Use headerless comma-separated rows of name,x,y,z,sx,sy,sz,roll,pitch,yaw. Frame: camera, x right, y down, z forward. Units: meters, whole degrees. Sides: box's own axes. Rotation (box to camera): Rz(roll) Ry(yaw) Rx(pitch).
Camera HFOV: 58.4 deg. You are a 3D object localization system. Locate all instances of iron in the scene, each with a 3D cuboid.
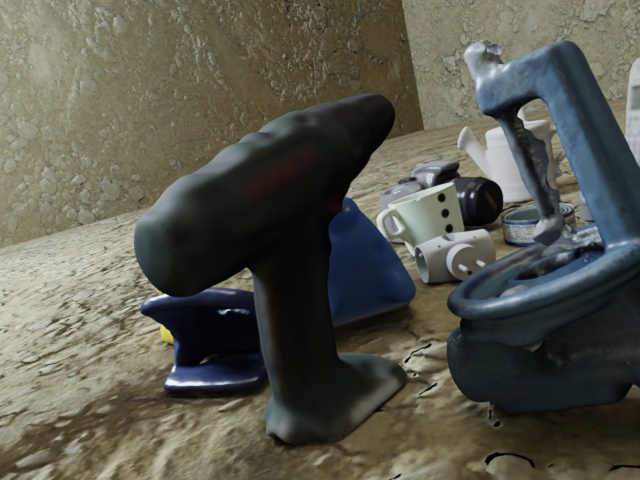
iron,0.006,0.002,0.605,0.119,0.141,0.258,-15,12,-10

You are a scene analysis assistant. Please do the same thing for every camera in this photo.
camera,0.177,-0.060,0.815,0.143,0.101,0.136,-20,14,-32

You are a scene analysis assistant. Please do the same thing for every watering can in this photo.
watering can,0.313,-0.164,0.930,0.172,0.194,0.101,-10,12,11

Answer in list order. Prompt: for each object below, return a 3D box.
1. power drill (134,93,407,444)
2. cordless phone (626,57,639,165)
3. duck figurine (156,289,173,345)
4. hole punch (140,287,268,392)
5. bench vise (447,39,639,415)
power drill,-0.006,0.016,0.393,0.075,0.208,0.230,-1,17,42
cordless phone,0.434,-0.140,0.718,0.094,0.185,0.147,-14,12,-8
duck figurine,-0.128,0.059,0.611,0.104,0.086,0.077,-9,13,16
hole punch,-0.086,0.072,0.498,0.108,0.091,0.101,-8,13,22
bench vise,0.158,-0.007,0.301,0.207,0.220,0.122,-8,13,22
